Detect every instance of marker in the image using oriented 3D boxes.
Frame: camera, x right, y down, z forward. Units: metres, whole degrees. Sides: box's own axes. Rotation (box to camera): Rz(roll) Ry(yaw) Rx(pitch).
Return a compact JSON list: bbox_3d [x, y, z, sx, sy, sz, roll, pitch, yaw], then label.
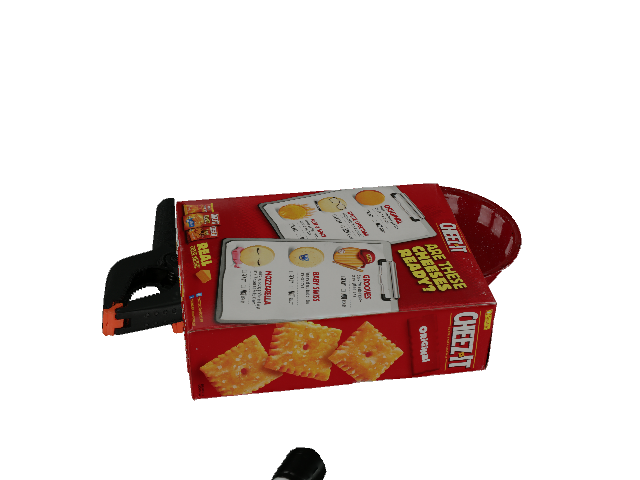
[{"bbox_3d":[-0.028,0.116,0.417,0.020,0.020,0.121,0,20,25],"label":"marker"}]

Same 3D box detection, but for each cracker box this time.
[{"bbox_3d":[0.003,0.033,0.796,0.213,0.072,0.164,-4,35,-8],"label":"cracker box"}]

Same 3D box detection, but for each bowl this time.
[{"bbox_3d":[0.106,0.012,1.009,0.162,0.055,0.162,1,36,-1],"label":"bowl"}]

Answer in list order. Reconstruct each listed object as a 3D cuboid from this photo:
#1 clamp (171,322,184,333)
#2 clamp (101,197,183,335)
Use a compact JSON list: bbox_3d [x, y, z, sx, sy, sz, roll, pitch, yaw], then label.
[{"bbox_3d":[-0.124,0.043,1.241,0.120,0.039,0.171,-2,39,13],"label":"clamp"},{"bbox_3d":[-0.144,0.026,1.019,0.165,0.036,0.209,27,36,27],"label":"clamp"}]
